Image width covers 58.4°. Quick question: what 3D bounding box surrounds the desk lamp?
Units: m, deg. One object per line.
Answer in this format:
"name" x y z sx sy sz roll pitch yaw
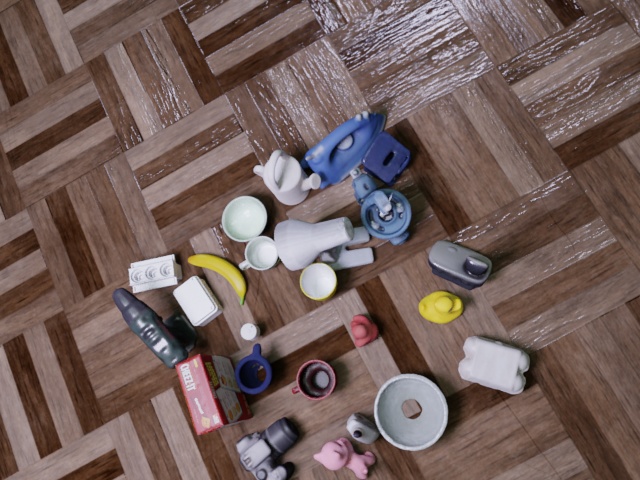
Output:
"desk lamp" 0.013 0.005 1.367 0.203 0.214 0.118 -13 75 8

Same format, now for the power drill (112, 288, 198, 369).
"power drill" -0.390 0.216 1.398 0.075 0.208 0.229 -44 74 -1

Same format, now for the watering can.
"watering can" -0.084 -0.162 1.433 0.172 0.194 0.101 -7 76 9

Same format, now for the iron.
"iron" 0.064 -0.257 1.454 0.258 0.141 0.118 -43 74 -1

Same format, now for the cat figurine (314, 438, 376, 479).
"cat figurine" 0.056 0.497 1.300 0.127 0.118 0.067 23 83 15

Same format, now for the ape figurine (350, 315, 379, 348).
"ape figurine" 0.100 0.218 1.367 0.076 0.092 0.078 14 81 13

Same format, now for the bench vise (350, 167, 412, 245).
"bench vise" 0.127 -0.087 1.363 0.207 0.220 0.121 37 87 16

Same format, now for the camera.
"camera" -0.109 0.495 1.340 0.137 0.101 0.143 -41 74 0

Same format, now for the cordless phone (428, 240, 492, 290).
"cordless phone" 0.323 0.045 1.315 0.147 0.185 0.094 21 82 14

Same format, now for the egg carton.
"egg carton" 0.397 0.284 1.309 0.150 0.069 0.107 14 81 13

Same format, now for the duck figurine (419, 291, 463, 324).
"duck figurine" 0.285 0.156 1.349 0.104 0.086 0.077 -4 77 10

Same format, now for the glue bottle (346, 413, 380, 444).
"glue bottle" 0.091 0.426 1.280 0.078 0.173 0.037 35 86 16

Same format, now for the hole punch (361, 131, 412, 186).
"hole punch" 0.170 -0.206 1.449 0.101 0.091 0.109 34 86 16

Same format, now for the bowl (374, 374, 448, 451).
"bowl" 0.210 0.393 1.317 0.167 0.075 0.167 -2 77 10

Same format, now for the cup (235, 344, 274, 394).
"cup" -0.149 0.312 1.391 0.091 0.095 0.118 2 78 11
